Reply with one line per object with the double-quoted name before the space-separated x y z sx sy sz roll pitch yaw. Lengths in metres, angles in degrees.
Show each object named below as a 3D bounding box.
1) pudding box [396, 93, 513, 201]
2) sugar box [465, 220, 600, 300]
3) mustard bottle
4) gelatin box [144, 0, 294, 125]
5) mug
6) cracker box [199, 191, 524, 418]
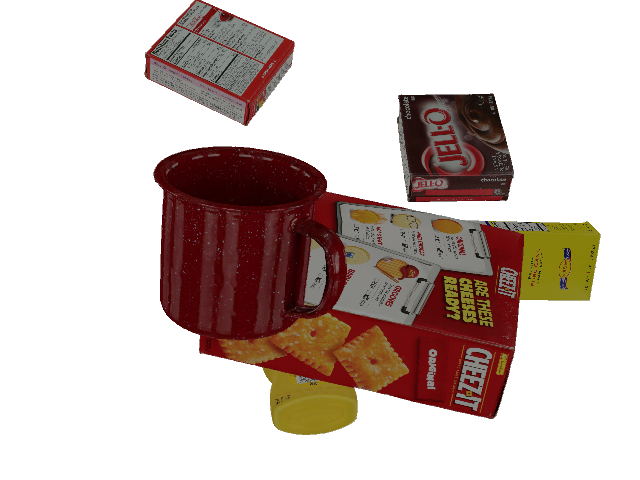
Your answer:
"pudding box" 0.117 -0.084 0.953 0.090 0.039 0.113 -1 44 -3
"sugar box" 0.245 0.025 1.299 0.176 0.093 0.048 -1 22 -10
"mustard bottle" -0.019 0.147 1.251 0.096 0.058 0.191 -6 30 -7
"gelatin box" -0.075 -0.134 0.794 0.089 0.073 0.030 25 -35 10
"mug" -0.036 0.005 0.581 0.117 0.081 0.093 19 27 27
"cracker box" 0.036 0.038 0.791 0.214 0.072 0.164 12 31 7
